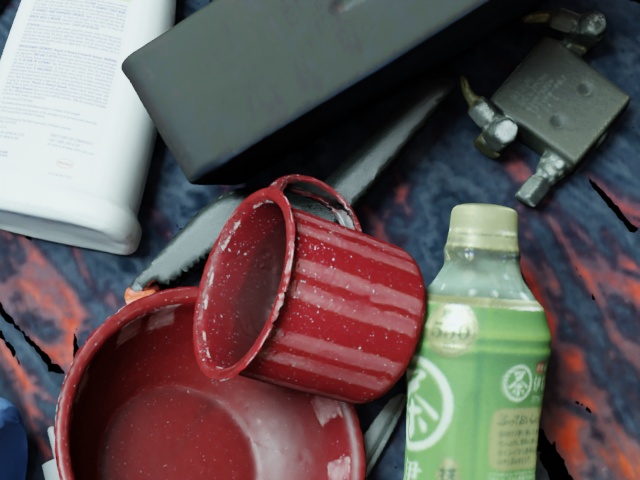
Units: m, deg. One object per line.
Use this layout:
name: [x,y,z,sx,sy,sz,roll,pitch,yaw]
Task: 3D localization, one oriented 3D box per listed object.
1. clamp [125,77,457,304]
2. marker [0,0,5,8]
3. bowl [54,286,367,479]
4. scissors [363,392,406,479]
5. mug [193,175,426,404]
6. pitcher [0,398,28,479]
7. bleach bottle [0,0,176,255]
clamp: [-0.004,0.001,0.585,0.210,0.036,0.164,-6,84,6]
marker: [-0.189,-0.174,0.661,0.020,0.020,0.121,29,81,12]
bowl: [-0.059,0.107,0.530,0.161,0.055,0.162,14,59,-25]
scissors: [-0.029,0.162,0.563,0.096,0.016,0.201,17,78,10]
mug: [-0.004,0.021,0.517,0.081,0.093,0.117,19,52,-27]
pitcher: [-0.284,0.121,0.551,0.243,0.149,0.145,11,62,5]
bleach bottle: [-0.124,-0.124,0.620,0.102,0.068,0.251,11,75,8]
